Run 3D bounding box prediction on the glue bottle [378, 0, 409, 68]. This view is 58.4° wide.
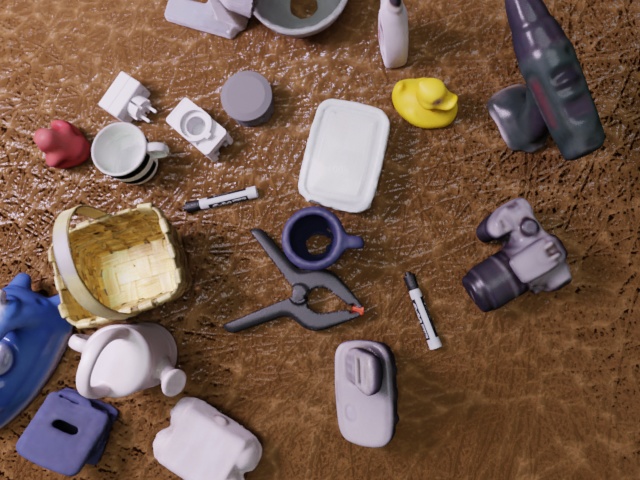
[{"bbox_3d":[0.107,-0.320,0.837,0.037,0.173,0.078,-14,82,3],"label":"glue bottle"}]

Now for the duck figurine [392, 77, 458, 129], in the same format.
[{"bbox_3d":[0.161,-0.218,0.865,0.104,0.086,0.077,24,86,7],"label":"duck figurine"}]

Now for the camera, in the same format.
[{"bbox_3d":[0.268,0.030,0.820,0.137,0.101,0.143,-32,82,0],"label":"camera"}]

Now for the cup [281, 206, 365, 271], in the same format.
[{"bbox_3d":[0.008,0.003,0.847,0.117,0.095,0.092,4,84,5],"label":"cup"}]

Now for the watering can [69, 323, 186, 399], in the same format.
[{"bbox_3d":[-0.271,0.168,0.801,0.172,0.194,0.101,-3,83,4],"label":"watering can"}]

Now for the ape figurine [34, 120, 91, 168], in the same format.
[{"bbox_3d":[-0.412,-0.153,0.900,0.076,0.092,0.078,24,86,7],"label":"ape figurine"}]

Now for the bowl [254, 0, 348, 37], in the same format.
[{"bbox_3d":[-0.031,-0.389,0.906,0.167,0.075,0.167,-1,83,5],"label":"bowl"}]

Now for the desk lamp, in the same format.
[{"bbox_3d":[-0.157,-0.389,0.846,0.203,0.213,0.118,16,85,6],"label":"desk lamp"}]

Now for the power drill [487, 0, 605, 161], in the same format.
[{"bbox_3d":[0.298,-0.207,0.791,0.075,0.208,0.229,-27,82,1],"label":"power drill"}]

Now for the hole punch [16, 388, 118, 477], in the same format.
[{"bbox_3d":[-0.373,0.281,0.848,0.108,0.091,0.101,20,85,7],"label":"hole punch"}]

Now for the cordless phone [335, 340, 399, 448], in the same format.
[{"bbox_3d":[0.062,0.212,0.773,0.094,0.185,0.147,-6,83,4],"label":"cordless phone"}]

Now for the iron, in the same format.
[{"bbox_3d":[-0.475,0.181,0.842,0.118,0.141,0.258,22,86,7],"label":"iron"}]

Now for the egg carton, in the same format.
[{"bbox_3d":[-0.164,0.305,0.839,0.150,0.069,0.107,29,87,7],"label":"egg carton"}]
